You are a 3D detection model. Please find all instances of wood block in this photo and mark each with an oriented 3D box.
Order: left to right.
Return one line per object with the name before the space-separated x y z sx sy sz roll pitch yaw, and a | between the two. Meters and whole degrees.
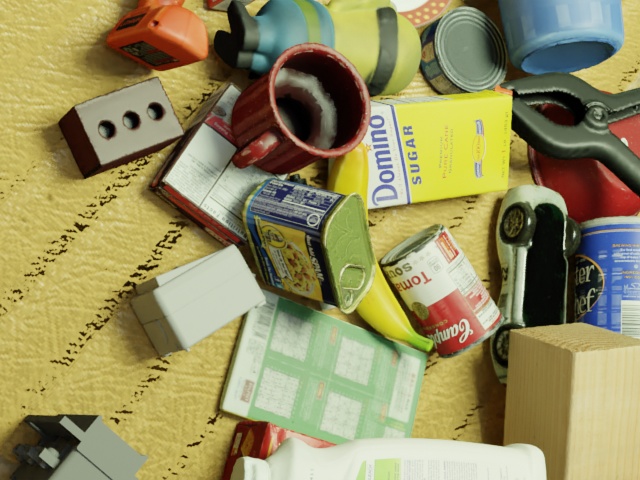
wood block | 0.222 0.185 0.937 0.090 0.091 0.206 -2 99 -29

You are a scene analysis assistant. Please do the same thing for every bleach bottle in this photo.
bleach bottle | 0.053 0.190 0.816 0.250 0.068 0.102 14 67 -23

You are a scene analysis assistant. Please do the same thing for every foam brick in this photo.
foam brick | -0.157 -0.089 0.845 0.078 0.051 0.053 -26 93 -30

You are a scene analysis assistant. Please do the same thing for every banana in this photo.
banana | 0.039 0.008 0.912 0.037 0.070 0.198 -51 124 -55

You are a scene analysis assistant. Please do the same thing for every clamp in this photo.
clamp | 0.263 -0.101 1.014 0.210 0.036 0.164 9 61 -5

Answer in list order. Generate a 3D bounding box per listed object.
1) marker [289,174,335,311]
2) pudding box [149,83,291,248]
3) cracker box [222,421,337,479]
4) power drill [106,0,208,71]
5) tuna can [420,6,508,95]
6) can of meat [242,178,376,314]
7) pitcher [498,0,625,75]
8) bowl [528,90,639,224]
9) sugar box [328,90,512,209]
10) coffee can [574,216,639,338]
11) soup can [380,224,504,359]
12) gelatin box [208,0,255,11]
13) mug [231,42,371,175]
marker | -0.006 0.001 0.926 0.020 0.020 0.121 -15 87 -30
pudding box | -0.075 -0.061 0.892 0.090 0.039 0.113 38 67 -17
cracker box | 0.018 0.255 0.858 0.213 0.072 0.164 23 69 -22
power drill | -0.093 -0.232 0.843 0.057 0.185 0.187 26 77 -29
tuna can | 0.138 -0.179 1.030 0.086 0.034 0.086 6 78 -27
can of meat | -0.009 0.003 0.864 0.057 0.084 0.102 -51 142 -35
pitcher | 0.220 -0.291 1.017 0.148 0.145 0.243 4 75 -40
bowl | 0.291 -0.088 1.082 0.161 0.055 0.162 6 77 -27
sugar box | 0.092 -0.082 0.965 0.175 0.048 0.093 -10 108 -31
coffee can | 0.296 0.057 1.028 0.102 0.103 0.140 11 75 -26
soup can | 0.108 0.045 0.950 0.068 0.069 0.102 -37 98 -29
gelatin box | -0.061 -0.243 0.904 0.030 0.089 0.073 2 79 -41
mug | -0.026 -0.093 0.852 0.093 0.082 0.117 50 58 -11
